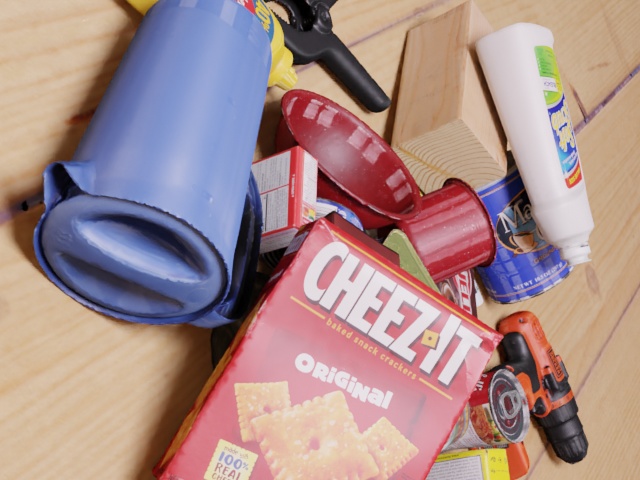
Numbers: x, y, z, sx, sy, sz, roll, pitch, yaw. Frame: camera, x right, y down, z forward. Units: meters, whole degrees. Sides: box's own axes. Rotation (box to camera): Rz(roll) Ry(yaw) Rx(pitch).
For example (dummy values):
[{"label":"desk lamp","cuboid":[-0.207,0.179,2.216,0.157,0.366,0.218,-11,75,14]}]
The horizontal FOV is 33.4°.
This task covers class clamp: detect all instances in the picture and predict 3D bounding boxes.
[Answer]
[{"label":"clamp","cuboid":[-0.003,-0.204,1.045,0.209,0.036,0.164,-10,84,-52]}]

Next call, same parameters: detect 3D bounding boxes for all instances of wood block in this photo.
[{"label":"wood block","cuboid":[0.145,-0.152,1.155,0.090,0.090,0.206,46,38,-32]}]

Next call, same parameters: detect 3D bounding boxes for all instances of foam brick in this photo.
[{"label":"foam brick","cuboid":[0.020,0.024,0.855,0.078,0.053,0.051,32,38,-30]}]

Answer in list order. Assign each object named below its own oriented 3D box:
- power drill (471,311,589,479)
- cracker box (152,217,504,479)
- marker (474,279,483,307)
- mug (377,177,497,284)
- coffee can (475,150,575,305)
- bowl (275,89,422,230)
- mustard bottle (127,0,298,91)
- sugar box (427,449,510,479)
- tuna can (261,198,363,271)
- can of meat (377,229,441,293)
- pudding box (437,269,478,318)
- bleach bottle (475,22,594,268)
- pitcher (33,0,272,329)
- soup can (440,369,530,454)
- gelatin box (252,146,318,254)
[{"label":"power drill","cuboid":[0.220,0.185,1.146,0.187,0.057,0.184,-29,94,-57]},{"label":"cracker box","cuboid":[0.007,0.116,0.758,0.164,0.072,0.213,33,78,-8]},{"label":"marker","cuboid":[0.146,0.018,1.142,0.020,0.020,0.121,-51,123,-50]},{"label":"mug","cuboid":[0.102,-0.008,1.016,0.081,0.117,0.093,-23,128,-18]},{"label":"coffee can","cuboid":[0.206,-0.015,1.177,0.140,0.103,0.102,62,37,-13]},{"label":"bowl","cuboid":[0.014,-0.061,0.958,0.162,0.055,0.162,33,27,-20]},{"label":"mustard bottle","cuboid":[-0.086,-0.190,0.911,0.191,0.058,0.096,39,41,-37]},{"label":"sugar box","cuboid":[0.130,0.280,0.952,0.048,0.094,0.176,14,65,-49]},{"label":"tuna can","cuboid":[-0.006,0.001,0.906,0.086,0.086,0.033,38,45,-37]},{"label":"can of meat","cuboid":[0.052,0.051,0.961,0.102,0.084,0.057,57,38,-18]},{"label":"pudding box","cuboid":[0.128,0.072,1.081,0.089,0.039,0.113,30,54,-52]},{"label":"bleach bottle","cuboid":[0.235,-0.096,1.110,0.102,0.068,0.251,-6,78,-58]},{"label":"pitcher","cuboid":[-0.101,-0.062,0.781,0.145,0.149,0.242,12,50,-1]},{"label":"soup can","cuboid":[0.136,0.165,1.002,0.068,0.102,0.068,26,55,-44]},{"label":"gelatin box","cuboid":[-0.044,-0.027,0.865,0.030,0.089,0.073,31,51,-45]}]
